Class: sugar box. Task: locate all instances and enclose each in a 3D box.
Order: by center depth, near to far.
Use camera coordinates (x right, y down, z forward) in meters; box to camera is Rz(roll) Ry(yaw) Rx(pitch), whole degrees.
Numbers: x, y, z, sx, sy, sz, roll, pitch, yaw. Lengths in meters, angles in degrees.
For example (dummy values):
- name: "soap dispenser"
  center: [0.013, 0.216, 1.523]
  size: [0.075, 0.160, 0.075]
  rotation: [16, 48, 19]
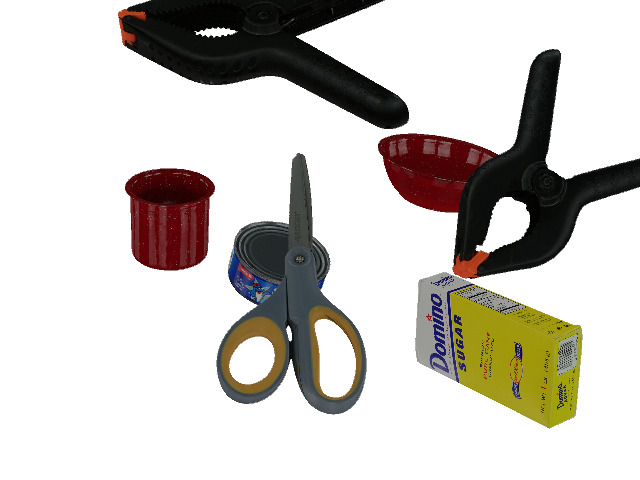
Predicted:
- name: "sugar box"
  center: [0.165, 0.101, 1.019]
  size: [0.048, 0.093, 0.176]
  rotation: [-15, 24, -39]

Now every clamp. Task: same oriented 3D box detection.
- name: "clamp"
  center: [0.160, -0.034, 0.726]
  size: [0.120, 0.171, 0.039]
  rotation: [33, -9, 7]
- name: "clamp"
  center: [-0.034, -0.135, 0.733]
  size: [0.210, 0.164, 0.036]
  rotation: [-2, -42, -2]

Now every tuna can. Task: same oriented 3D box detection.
- name: "tuna can"
  center: [-0.037, 0.022, 0.927]
  size: [0.086, 0.034, 0.086]
  rotation: [13, 35, -9]

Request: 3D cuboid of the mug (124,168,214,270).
- name: "mug"
  center: [-0.161, -0.027, 1.138]
  size: [0.093, 0.081, 0.117]
  rotation: [-2, 28, -12]

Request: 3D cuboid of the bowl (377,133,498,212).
- name: "bowl"
  center: [0.143, -0.076, 1.273]
  size: [0.162, 0.055, 0.162]
  rotation: [8, 24, -4]

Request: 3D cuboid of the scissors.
- name: "scissors"
  center: [-0.030, 0.025, 0.663]
  size: [0.096, 0.202, 0.016]
  rotation: [-14, -39, -9]
